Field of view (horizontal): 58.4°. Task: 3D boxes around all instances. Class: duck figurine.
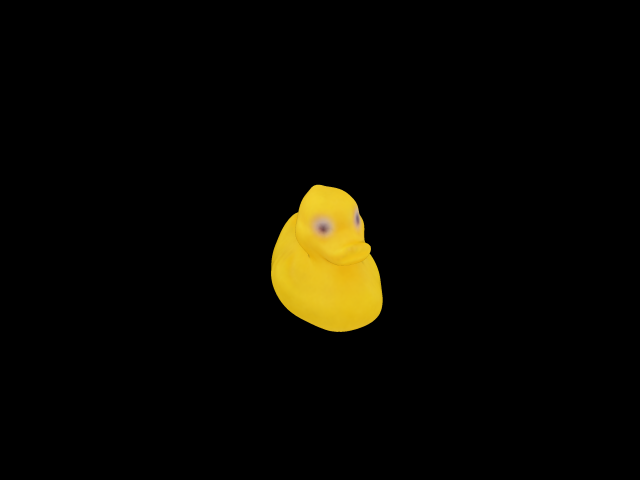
[{"bbox_3d":[0.004,0.001,0.400,0.078,0.086,0.104,-16,37,-22],"label":"duck figurine"}]
